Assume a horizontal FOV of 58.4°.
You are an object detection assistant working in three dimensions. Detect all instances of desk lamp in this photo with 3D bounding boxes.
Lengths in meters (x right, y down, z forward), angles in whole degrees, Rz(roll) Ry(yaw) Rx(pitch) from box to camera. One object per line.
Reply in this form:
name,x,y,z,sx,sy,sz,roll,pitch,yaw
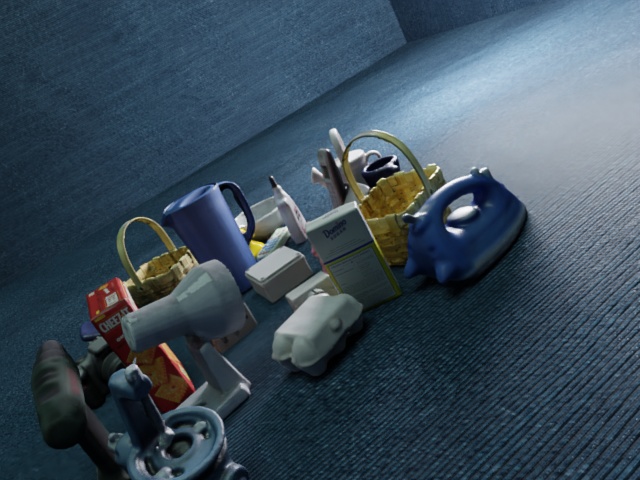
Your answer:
desk lamp,-0.191,0.164,0.882,0.204,0.214,0.117,-40,23,-28

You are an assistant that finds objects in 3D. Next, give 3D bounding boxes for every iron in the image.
iron,0.235,-0.041,0.929,0.259,0.142,0.118,-38,23,-25

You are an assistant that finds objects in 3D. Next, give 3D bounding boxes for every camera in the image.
camera,-0.417,0.252,1.125,0.143,0.101,0.136,-41,24,-30

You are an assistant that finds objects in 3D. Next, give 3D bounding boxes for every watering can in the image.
watering can,0.062,-0.178,1.401,0.173,0.194,0.100,-31,21,-8

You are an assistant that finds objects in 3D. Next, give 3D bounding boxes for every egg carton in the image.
egg carton,-0.002,0.144,0.896,0.107,0.069,0.150,-5,31,47

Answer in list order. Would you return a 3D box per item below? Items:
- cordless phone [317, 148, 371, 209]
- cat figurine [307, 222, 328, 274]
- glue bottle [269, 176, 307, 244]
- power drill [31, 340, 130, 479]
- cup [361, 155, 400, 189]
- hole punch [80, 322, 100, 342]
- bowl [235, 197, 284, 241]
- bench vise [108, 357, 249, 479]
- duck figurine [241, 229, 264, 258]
cordless phone,0.052,-0.117,1.280,0.094,0.185,0.147,-35,22,-18
cat figurine,0.011,0.004,1.144,0.067,0.118,0.127,-28,20,1
glue bottle,-0.079,-0.077,1.372,0.037,0.173,0.078,-24,21,12
power drill,-0.357,0.266,0.859,0.076,0.209,0.229,-34,21,-15
cup,0.160,-0.135,1.315,0.092,0.095,0.117,-35,21,-16
hole punch,-0.488,0.215,1.320,0.101,0.091,0.108,-33,21,-12
bowl,-0.152,-0.045,1.531,0.167,0.075,0.167,-24,21,10
bench vise,-0.214,0.248,0.703,0.207,0.220,0.121,-20,22,21
duck figurine,-0.196,0.015,1.428,0.104,0.086,0.077,-29,20,-2
